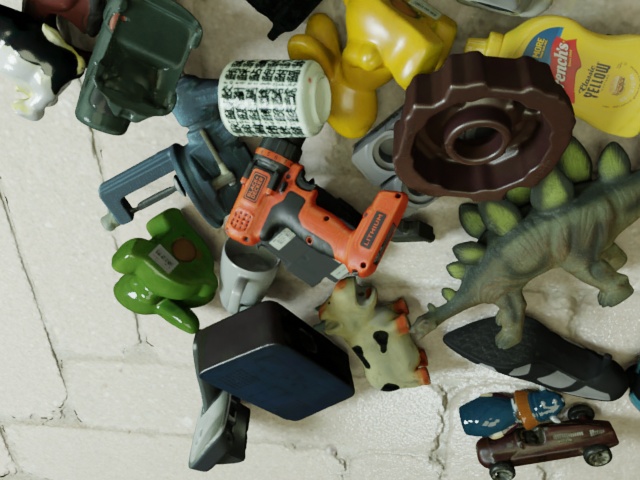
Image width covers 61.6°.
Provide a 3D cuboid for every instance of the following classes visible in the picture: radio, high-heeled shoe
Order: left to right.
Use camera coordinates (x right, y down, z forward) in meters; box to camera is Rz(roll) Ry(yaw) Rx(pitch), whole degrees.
[{"bbox_3d":[-0.054,0.178,0.766,0.131,0.073,0.229,-28,138,18],"label":"radio"},{"bbox_3d":[0.311,0.179,0.783,0.249,0.086,0.145,6,150,24],"label":"high-heeled shoe"}]

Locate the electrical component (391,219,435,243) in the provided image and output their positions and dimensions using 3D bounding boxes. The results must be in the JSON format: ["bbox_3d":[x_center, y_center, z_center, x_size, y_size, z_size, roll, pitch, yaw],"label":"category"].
[{"bbox_3d":[0.111,-0.010,0.706,0.063,0.094,0.021,-3,78,39],"label":"electrical component"}]

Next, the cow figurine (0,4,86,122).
[{"bbox_3d":[-0.345,-0.222,0.584,0.098,0.068,0.167,-35,114,24],"label":"cow figurine"}]

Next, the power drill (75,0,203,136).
[{"bbox_3d":[-0.187,-0.212,0.550,0.086,0.208,0.232,18,103,-37],"label":"power drill"}]

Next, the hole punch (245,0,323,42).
[{"bbox_3d":[-0.042,-0.305,0.578,0.115,0.092,0.142,31,116,-33],"label":"hole punch"}]

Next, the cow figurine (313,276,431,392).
[{"bbox_3d":[0.072,0.135,0.774,0.127,0.085,0.194,-22,112,11],"label":"cow figurine"}]

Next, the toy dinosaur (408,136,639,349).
[{"bbox_3d":[0.299,-0.013,0.656,0.471,0.105,0.198,-34,104,17],"label":"toy dinosaur"}]

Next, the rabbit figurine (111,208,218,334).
[{"bbox_3d":[-0.225,0.056,0.777,0.159,0.121,0.170,39,133,-19],"label":"rabbit figurine"}]

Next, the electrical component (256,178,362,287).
[{"bbox_3d":[-0.001,-0.002,0.718,0.115,0.058,0.134,-38,121,24],"label":"electrical component"}]

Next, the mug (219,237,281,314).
[{"bbox_3d":[-0.104,0.062,0.752,0.081,0.110,0.107,13,130,-6],"label":"mug"}]

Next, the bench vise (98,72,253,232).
[{"bbox_3d":[-0.178,-0.093,0.665,0.241,0.129,0.223,-28,126,3],"label":"bench vise"}]

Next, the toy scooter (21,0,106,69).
[{"bbox_3d":[-0.292,-0.257,0.634,0.135,0.075,0.183,24,121,-3],"label":"toy scooter"}]

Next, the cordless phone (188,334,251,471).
[{"bbox_3d":[-0.168,0.240,0.821,0.089,0.147,0.184,-6,118,2],"label":"cordless phone"}]

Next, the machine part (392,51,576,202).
[{"bbox_3d":[0.160,-0.109,0.544,0.179,0.056,0.179,4,148,3],"label":"machine part"}]

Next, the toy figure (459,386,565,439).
[{"bbox_3d":[0.290,0.257,0.813,0.155,0.058,0.064,-19,89,20],"label":"toy figure"}]

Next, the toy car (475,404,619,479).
[{"bbox_3d":[0.336,0.303,0.812,0.202,0.089,0.053,-18,116,18],"label":"toy car"}]

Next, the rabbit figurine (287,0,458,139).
[{"bbox_3d":[0.044,-0.191,0.600,0.162,0.122,0.173,27,136,-2],"label":"rabbit figurine"}]

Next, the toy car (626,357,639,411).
[{"bbox_3d":[0.500,0.176,0.728,0.103,0.109,0.161,3,107,-19],"label":"toy car"}]

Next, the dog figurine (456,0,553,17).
[{"bbox_3d":[0.168,-0.327,0.511,0.172,0.121,0.190,15,112,-8],"label":"dog figurine"}]
